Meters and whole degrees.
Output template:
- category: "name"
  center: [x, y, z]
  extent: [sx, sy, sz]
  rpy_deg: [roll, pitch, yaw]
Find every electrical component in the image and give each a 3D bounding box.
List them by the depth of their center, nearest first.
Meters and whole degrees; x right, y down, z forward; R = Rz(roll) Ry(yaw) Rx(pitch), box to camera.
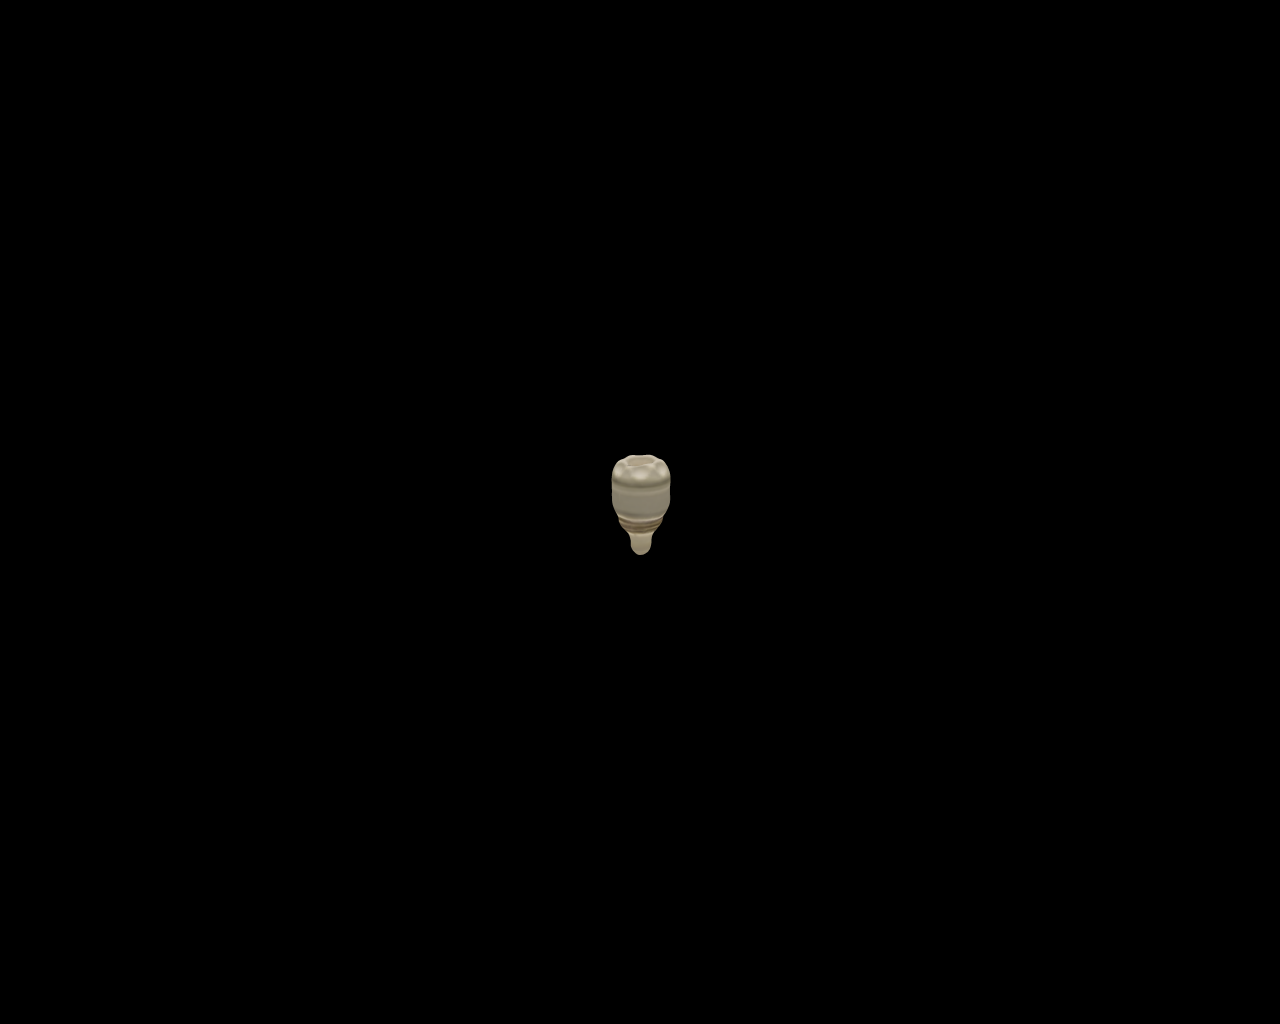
- category: "electrical component"
  center: [0.001, -0.003, 0.650]
  extent: [0.035, 0.061, 0.035]
  rpy_deg: [0, 19, 0]
